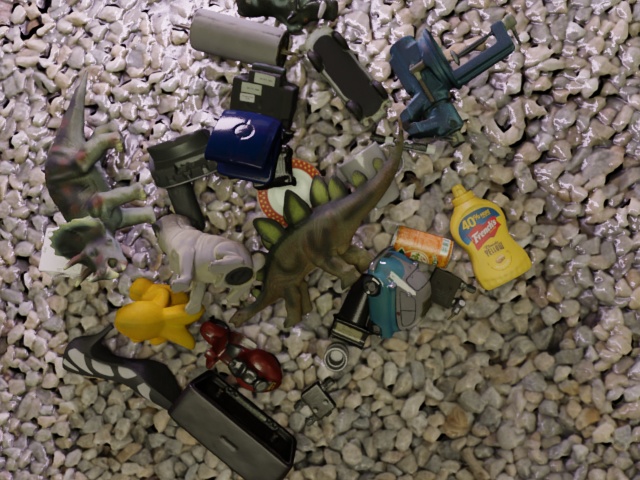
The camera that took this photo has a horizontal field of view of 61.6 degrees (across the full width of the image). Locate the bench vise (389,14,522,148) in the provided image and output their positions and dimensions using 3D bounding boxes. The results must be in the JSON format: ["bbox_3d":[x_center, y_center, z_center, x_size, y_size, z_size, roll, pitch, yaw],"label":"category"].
[{"bbox_3d":[0.234,-0.284,0.920,0.241,0.128,0.224,-31,69,23],"label":"bench vise"}]

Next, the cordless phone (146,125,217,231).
[{"bbox_3d":[-0.231,-0.108,1.005,0.147,0.089,0.184,-17,101,5],"label":"cordless phone"}]

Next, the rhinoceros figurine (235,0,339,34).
[{"bbox_3d":[-0.060,-0.436,0.976,0.190,0.073,0.112,7,90,5],"label":"rhinoceros figurine"}]

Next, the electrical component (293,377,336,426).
[{"bbox_3d":[-0.001,0.303,1.010,0.094,0.021,0.063,-40,88,4],"label":"electrical component"}]

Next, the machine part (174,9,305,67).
[{"bbox_3d":[-0.146,-0.365,0.984,0.243,0.079,0.079,15,92,5],"label":"machine part"}]

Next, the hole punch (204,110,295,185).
[{"bbox_3d":[-0.127,-0.164,0.916,0.142,0.092,0.115,12,86,10],"label":"hole punch"}]

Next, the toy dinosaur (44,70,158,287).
[{"bbox_3d":[-0.427,-0.100,0.975,0.192,0.131,0.405,-24,79,-16],"label":"toy dinosaur"}]

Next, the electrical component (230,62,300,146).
[{"bbox_3d":[-0.101,-0.247,0.971,0.115,0.058,0.134,15,115,2],"label":"electrical component"}]

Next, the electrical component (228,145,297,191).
[{"bbox_3d":[-0.106,-0.127,0.978,0.119,0.047,0.074,-10,87,8],"label":"electrical component"}]

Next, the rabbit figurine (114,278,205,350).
[{"bbox_3d":[-0.292,0.145,0.959,0.162,0.173,0.121,16,89,9],"label":"rabbit figurine"}]

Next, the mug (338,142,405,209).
[{"bbox_3d":[0.105,-0.118,0.970,0.109,0.081,0.107,-33,99,-1],"label":"mug"}]

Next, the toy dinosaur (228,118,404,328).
[{"bbox_3d":[-0.002,-0.003,0.937,0.471,0.105,0.198,-40,91,15],"label":"toy dinosaur"}]

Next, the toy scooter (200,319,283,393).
[{"bbox_3d":[-0.150,0.215,0.965,0.184,0.135,0.075,38,93,2],"label":"toy scooter"}]

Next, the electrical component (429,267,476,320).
[{"bbox_3d":[0.223,0.095,0.974,0.102,0.045,0.078,31,95,4],"label":"electrical component"}]

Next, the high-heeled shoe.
[{"bbox_3d":[-0.379,0.271,1.020,0.145,0.086,0.249,-42,87,14],"label":"high-heeled shoe"}]

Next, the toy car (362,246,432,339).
[{"bbox_3d":[0.139,0.098,0.926,0.103,0.109,0.161,9,114,33],"label":"toy car"}]

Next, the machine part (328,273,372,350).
[{"bbox_3d":[0.069,0.128,0.994,0.084,0.039,0.138,19,94,13],"label":"machine part"}]

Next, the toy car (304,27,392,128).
[{"bbox_3d":[0.050,-0.297,0.978,0.073,0.056,0.201,-39,90,5],"label":"toy car"}]

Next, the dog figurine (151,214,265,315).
[{"bbox_3d":[-0.198,0.010,0.945,0.172,0.121,0.191,-13,51,-14],"label":"dog figurine"}]

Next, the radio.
[{"bbox_3d":[-0.151,0.339,0.969,0.230,0.131,0.073,39,93,4],"label":"radio"}]
